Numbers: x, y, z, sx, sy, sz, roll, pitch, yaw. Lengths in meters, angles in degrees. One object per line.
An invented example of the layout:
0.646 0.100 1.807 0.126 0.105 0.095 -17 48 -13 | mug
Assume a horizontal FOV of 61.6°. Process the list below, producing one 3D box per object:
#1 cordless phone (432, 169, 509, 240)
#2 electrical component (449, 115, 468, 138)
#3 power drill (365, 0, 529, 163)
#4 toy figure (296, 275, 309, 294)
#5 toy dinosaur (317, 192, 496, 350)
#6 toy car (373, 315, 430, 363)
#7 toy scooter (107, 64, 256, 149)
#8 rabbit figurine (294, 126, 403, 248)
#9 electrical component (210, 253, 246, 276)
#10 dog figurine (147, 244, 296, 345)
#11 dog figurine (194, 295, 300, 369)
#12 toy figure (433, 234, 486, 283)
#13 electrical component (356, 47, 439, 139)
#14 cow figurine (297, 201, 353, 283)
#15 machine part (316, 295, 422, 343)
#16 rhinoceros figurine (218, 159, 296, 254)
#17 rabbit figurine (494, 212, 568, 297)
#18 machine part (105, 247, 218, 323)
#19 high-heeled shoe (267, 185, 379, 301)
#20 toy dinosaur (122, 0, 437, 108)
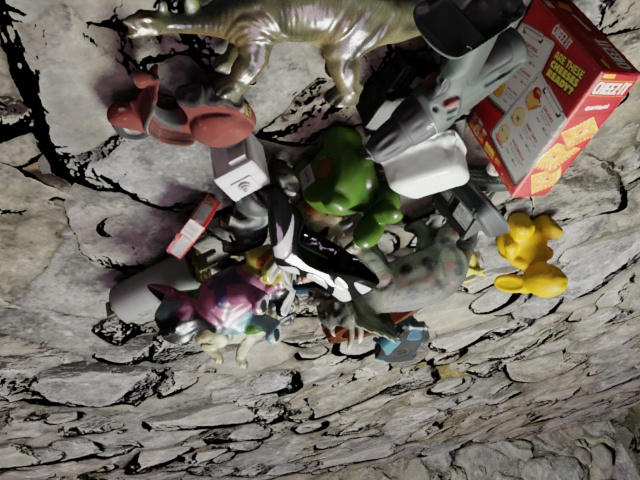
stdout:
0.301 -0.072 0.916 0.184 0.147 0.088 -5 133 -23 | cordless phone
0.200 -0.174 0.841 0.063 0.021 0.093 -17 144 2 | electrical component
0.146 -0.188 0.615 0.232 0.086 0.207 -34 159 -2 | power drill
-0.009 0.072 1.065 0.154 0.064 0.057 -10 107 -16 | toy figure
0.179 0.058 0.970 0.405 0.192 0.131 -23 176 -3 | toy dinosaur
0.192 0.229 1.316 0.109 0.103 0.161 5 136 -22 | toy car
-0.167 -0.163 0.651 0.184 0.075 0.135 -2 165 -12 | toy scooter
0.069 -0.073 0.818 0.170 0.159 0.121 20 123 -39 | rabbit figurine
-0.167 0.057 1.001 0.102 0.045 0.078 -25 172 18 | electrical component
-0.165 0.088 0.877 0.219 0.191 0.108 2 137 19 | dog figurine
-0.154 0.153 1.104 0.190 0.121 0.172 -47 139 17 | dog figurine
0.273 0.038 1.109 0.089 0.082 0.180 -18 158 37 | toy figure
0.120 -0.190 0.759 0.115 0.058 0.134 12 136 -31 | electrical component
-0.002 -0.003 0.943 0.127 0.085 0.194 -20 148 2 | cow figurine
0.109 0.137 1.139 0.201 0.087 0.201 0 148 -45 | machine part
-0.099 -0.048 0.855 0.112 0.073 0.190 5 140 -24 | rhinoceros figurine
0.431 0.049 1.105 0.122 0.173 0.162 7 135 -34 | rabbit figurine
-0.284 0.081 0.954 0.243 0.079 0.079 -26 143 12 | machine part
0.008 0.009 0.813 0.145 0.086 0.248 -7 136 7 | high-heeled shoe
0.026 -0.255 0.600 0.471 0.105 0.198 -8 141 -20 | toy dinosaur
